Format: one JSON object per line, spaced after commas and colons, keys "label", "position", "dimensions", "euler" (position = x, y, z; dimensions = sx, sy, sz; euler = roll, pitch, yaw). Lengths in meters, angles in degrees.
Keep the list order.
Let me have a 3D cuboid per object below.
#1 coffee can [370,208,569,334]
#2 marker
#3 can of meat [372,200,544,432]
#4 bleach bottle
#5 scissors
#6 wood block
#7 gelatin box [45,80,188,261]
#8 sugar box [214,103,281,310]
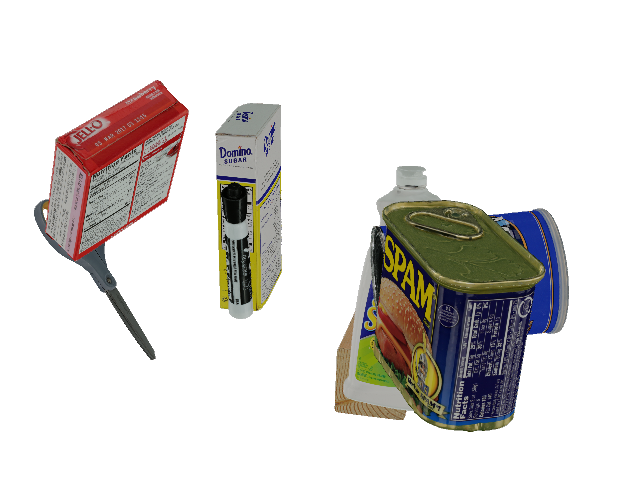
{"label": "coffee can", "position": [0.118, 0.032, 0.866], "dimensions": [0.140, 0.103, 0.103], "euler": [-6, 0, -4]}
{"label": "marker", "position": [-0.060, 0.008, 0.779], "dimensions": [0.020, 0.121, 0.020], "euler": [0, 40, 0]}
{"label": "can of meat", "position": [0.065, 0.037, 0.543], "dimensions": [0.057, 0.084, 0.102], "euler": [-3, 24, -17]}
{"label": "bleach bottle", "position": [0.080, 0.047, 1.113], "dimensions": [0.103, 0.251, 0.068], "euler": [8, 16, 22]}
{"label": "scissors", "position": [-0.227, 0.028, 1.141], "dimensions": [0.016, 0.201, 0.096], "euler": [-27, 22, 30]}
{"label": "wood block", "position": [0.082, 0.147, 1.402], "dimensions": [0.091, 0.090, 0.206], "euler": [6, 18, 10]}
{"label": "gelatin box", "position": [-0.115, -0.038, 0.594], "dimensions": [0.073, 0.030, 0.089], "euler": [-39, -16, -34]}
{"label": "sugar box", "position": [-0.066, -0.032, 0.998], "dimensions": [0.048, 0.176, 0.093], "euler": [3, 25, 11]}
